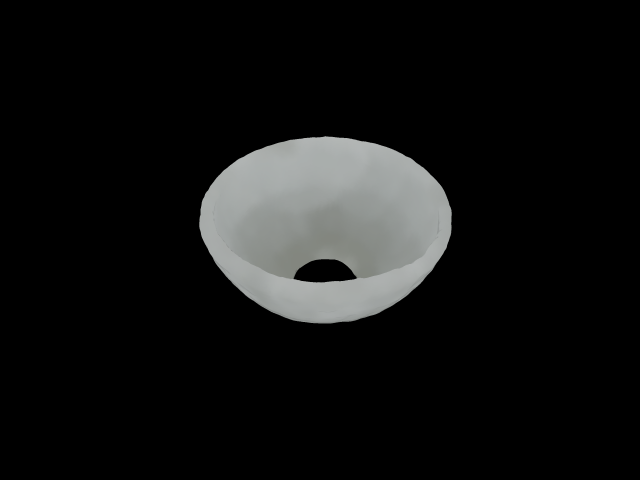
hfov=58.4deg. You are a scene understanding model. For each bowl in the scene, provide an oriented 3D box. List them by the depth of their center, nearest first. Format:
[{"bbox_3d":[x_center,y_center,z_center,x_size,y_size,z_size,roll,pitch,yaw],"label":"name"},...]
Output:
[{"bbox_3d":[0.004,0.001,0.400,0.167,0.075,0.167,0,42,0],"label":"bowl"}]
